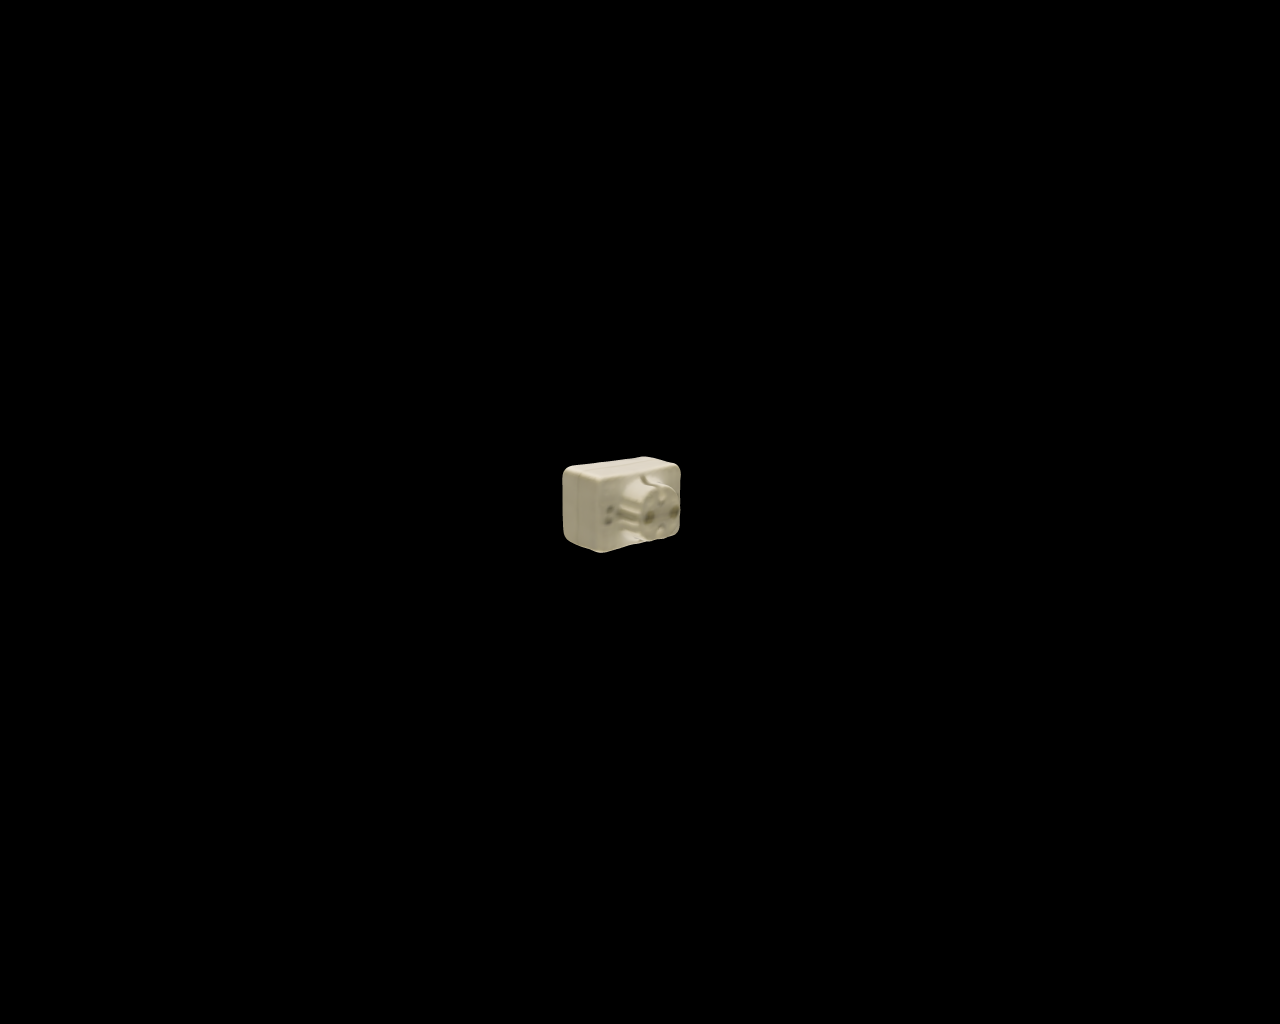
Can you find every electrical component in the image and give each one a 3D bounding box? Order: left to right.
[{"bbox_3d":[0.001,-0.003,0.650,0.066,0.047,0.077,-11,18,-37],"label":"electrical component"}]
